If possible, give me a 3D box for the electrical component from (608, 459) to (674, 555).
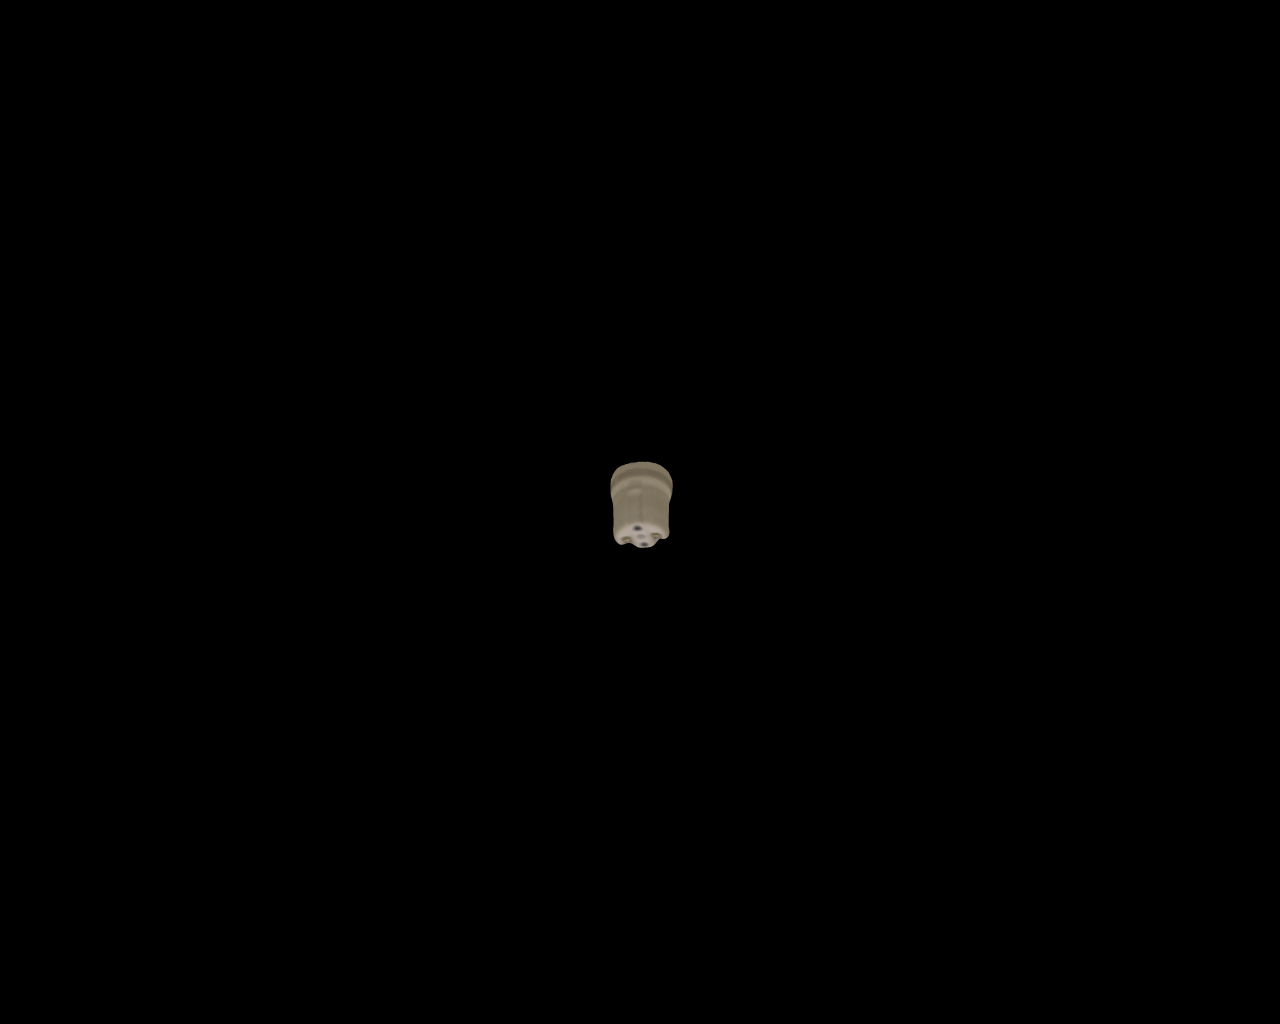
[{"bbox_3d":[0.001,-0.003,0.650,0.040,0.046,0.040,0,-39,0],"label":"electrical component"}]
